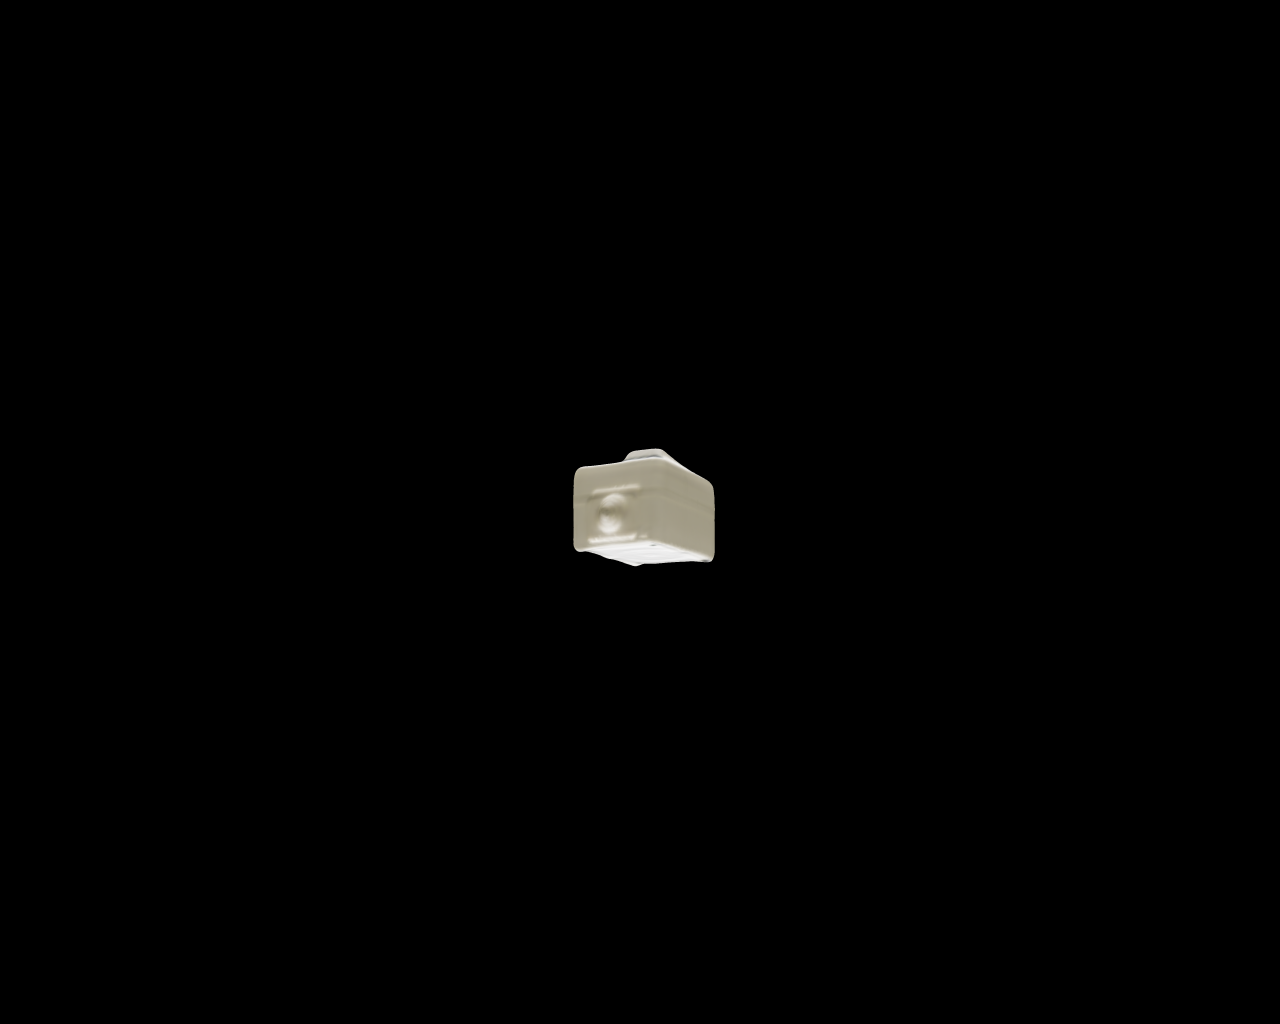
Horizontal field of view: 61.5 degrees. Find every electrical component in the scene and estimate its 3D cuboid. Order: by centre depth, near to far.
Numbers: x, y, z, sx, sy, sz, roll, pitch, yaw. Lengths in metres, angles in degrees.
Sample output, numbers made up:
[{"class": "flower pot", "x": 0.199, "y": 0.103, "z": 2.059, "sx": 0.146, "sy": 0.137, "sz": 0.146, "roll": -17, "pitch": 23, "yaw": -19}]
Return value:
[{"class": "electrical component", "x": 0.001, "y": -0.003, "z": 0.650, "sx": 0.062, "sy": 0.061, "sz": 0.096, "roll": -6, "pitch": -13, "yaw": 27}]
